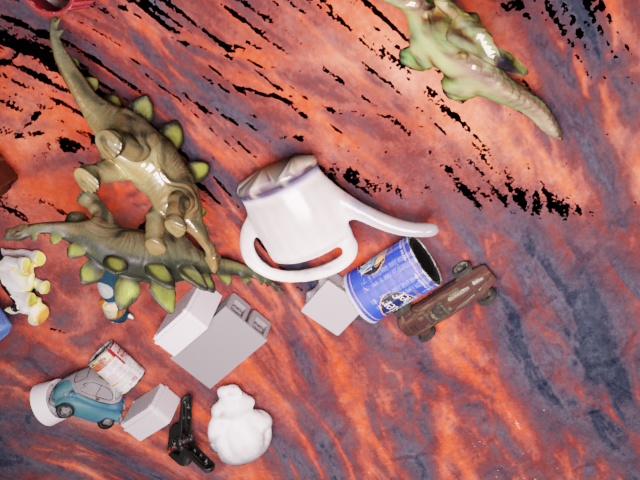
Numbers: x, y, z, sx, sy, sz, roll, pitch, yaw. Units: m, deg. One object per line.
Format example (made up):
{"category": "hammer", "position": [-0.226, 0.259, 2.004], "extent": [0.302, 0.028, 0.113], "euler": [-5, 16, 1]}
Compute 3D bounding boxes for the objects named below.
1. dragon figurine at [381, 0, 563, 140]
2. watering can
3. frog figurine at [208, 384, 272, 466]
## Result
{"category": "dragon figurine", "position": [0.199, -0.237, 0.676], "extent": [0.409, 0.247, 0.120], "euler": [33, 112, -5]}
{"category": "watering can", "position": [0.003, -0.044, 0.864], "extent": [0.345, 0.106, 0.221], "euler": [-18, 111, 21]}
{"category": "frog figurine", "position": [-0.168, 0.387, 1.091], "extent": [0.137, 0.125, 0.157], "euler": [1, 114, -14]}
